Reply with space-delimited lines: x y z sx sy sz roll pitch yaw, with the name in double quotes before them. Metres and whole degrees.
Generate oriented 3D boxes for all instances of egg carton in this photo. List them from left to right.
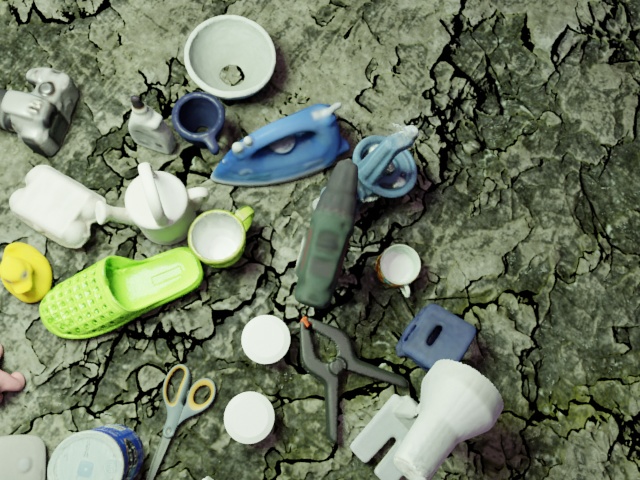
"egg carton" -0.446 -0.056 0.978 0.150 0.069 0.107 29 76 2

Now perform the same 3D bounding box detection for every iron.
"iron" -0.075 -0.172 1.006 0.258 0.141 0.118 -23 80 -10

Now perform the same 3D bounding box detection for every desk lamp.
"desk lamp" 0.163 0.291 0.882 0.118 0.213 0.203 43 76 5

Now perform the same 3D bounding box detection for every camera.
"camera" -0.516 -0.238 0.999 0.137 0.100 0.143 15 76 -2

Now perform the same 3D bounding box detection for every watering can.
"watering can" -0.270 -0.057 0.932 0.173 0.194 0.101 -36 82 -12

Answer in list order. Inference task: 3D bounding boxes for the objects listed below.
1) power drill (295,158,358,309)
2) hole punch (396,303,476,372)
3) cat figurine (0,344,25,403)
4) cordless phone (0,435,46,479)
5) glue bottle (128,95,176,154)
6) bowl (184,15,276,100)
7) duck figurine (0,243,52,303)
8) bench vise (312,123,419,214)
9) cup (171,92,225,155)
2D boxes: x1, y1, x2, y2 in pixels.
"power drill" 0.009 0.003 0.938 0.075 0.208 0.230 14 76 -2
"hole punch" 0.196 0.172 0.977 0.101 0.091 0.109 36 76 4
"cat figurine" -0.535 0.194 0.884 0.067 0.117 0.128 -40 83 -13
"cordless phone" -0.469 0.360 0.816 0.094 0.185 0.147 -3 77 -6
"glue bottle" -0.295 -0.201 0.975 0.078 0.173 0.037 20 75 0
"bowl" -0.165 -0.327 1.069 0.167 0.074 0.167 1 76 -5
"duck figurine" -0.493 0.049 0.940 0.077 0.086 0.104 -24 80 -11
"bench vise" 0.092 -0.105 0.967 0.121 0.219 0.207 39 76 5
"cup" -0.206 -0.193 1.022 0.092 0.095 0.118 -26 80 -11
